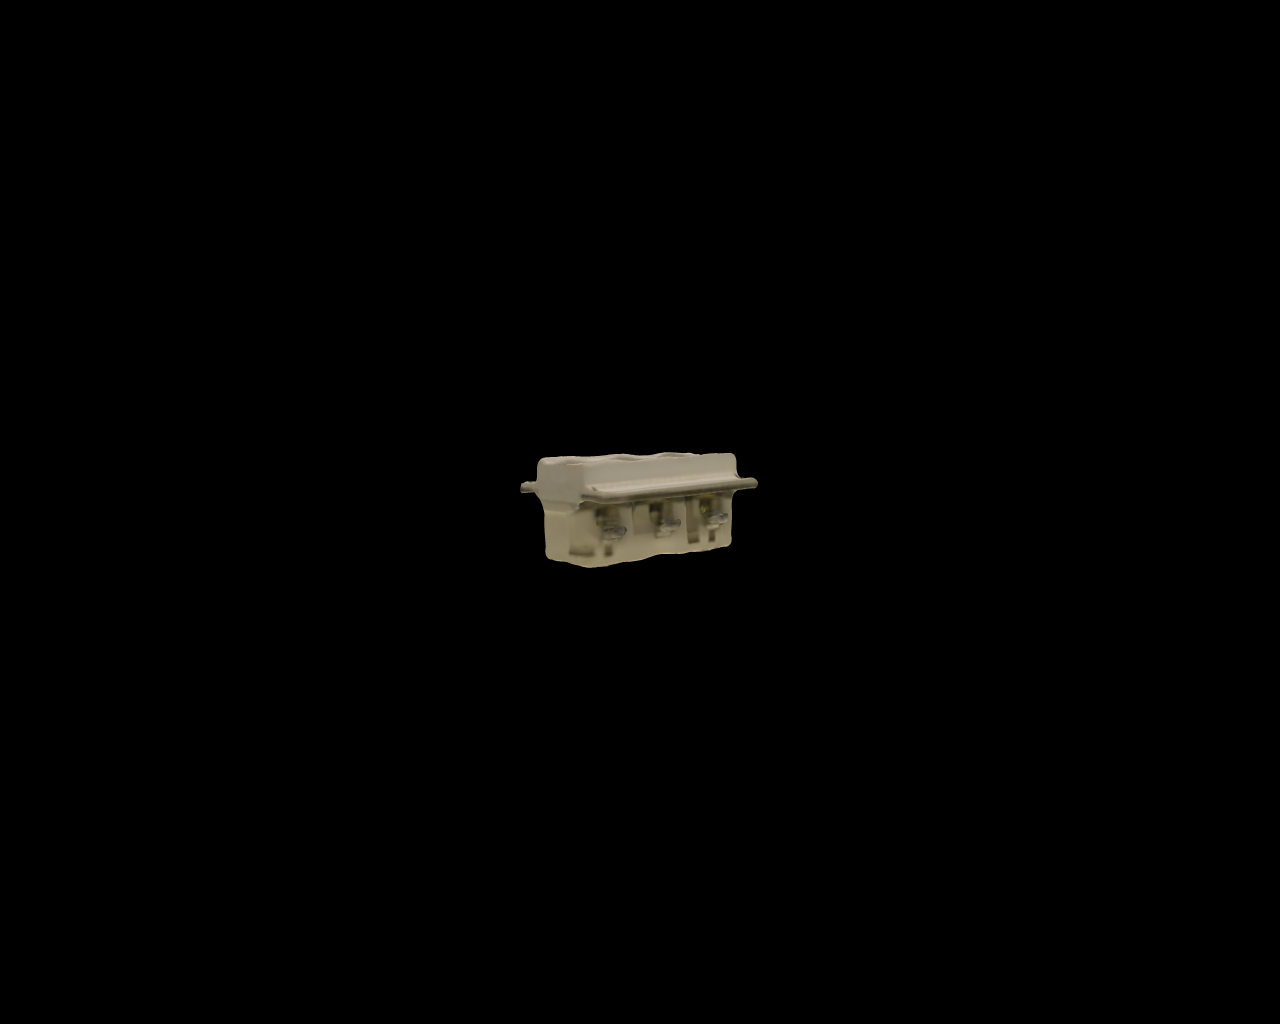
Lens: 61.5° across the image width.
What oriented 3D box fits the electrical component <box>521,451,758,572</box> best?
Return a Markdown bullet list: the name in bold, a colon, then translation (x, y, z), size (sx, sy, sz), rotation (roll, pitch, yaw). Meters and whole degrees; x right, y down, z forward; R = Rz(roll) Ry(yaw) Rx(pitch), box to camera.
- **electrical component**: translation (0.001, -0.003, 0.650), size (0.121, 0.063, 0.079), rotation (-5, 8, -40)
